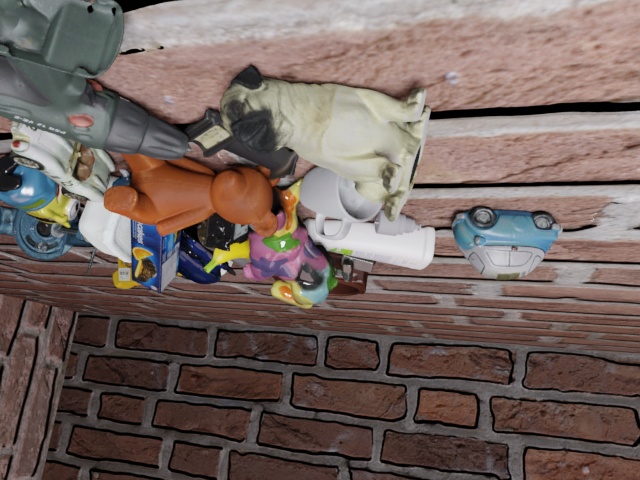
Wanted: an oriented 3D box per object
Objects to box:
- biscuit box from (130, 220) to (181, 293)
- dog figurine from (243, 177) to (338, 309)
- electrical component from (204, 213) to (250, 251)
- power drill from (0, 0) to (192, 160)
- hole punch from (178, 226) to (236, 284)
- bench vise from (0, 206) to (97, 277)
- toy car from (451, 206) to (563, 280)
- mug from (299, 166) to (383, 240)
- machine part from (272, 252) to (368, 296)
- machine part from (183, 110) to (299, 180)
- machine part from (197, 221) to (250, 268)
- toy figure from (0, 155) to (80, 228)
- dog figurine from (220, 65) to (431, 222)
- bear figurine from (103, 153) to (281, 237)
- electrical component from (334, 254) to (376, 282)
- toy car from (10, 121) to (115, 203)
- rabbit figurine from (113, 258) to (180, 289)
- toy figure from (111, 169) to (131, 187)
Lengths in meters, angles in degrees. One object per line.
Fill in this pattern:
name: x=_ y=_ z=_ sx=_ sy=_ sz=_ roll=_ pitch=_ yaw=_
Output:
biscuit box: x=-0.276 y=-0.001 z=0.902 sx=0.063 sy=0.059 sz=0.202 roll=25 pitch=133 yaw=7
dog figurine: x=-0.045 y=0.001 z=0.837 sx=0.192 sy=0.108 sz=0.219 roll=31 pitch=149 yaw=4
electrical component: x=-0.140 y=-0.034 z=0.876 sx=0.048 sy=0.074 sz=0.119 roll=12 pitch=-158 yaw=12
power drill: x=-0.226 y=-0.150 z=0.513 sx=0.232 sy=0.086 sz=0.207 roll=14 pitch=170 yaw=-17
hole punch: x=-0.244 y=0.033 z=1.019 sx=0.142 sy=0.092 sz=0.116 roll=48 pitch=174 yaw=-34
bench vise: x=-0.468 y=-0.014 z=1.000 sx=0.241 sy=0.129 sz=0.223 roll=6 pitch=164 yaw=35
toy car: x=0.284 y=0.011 z=0.831 sx=0.162 sy=0.103 sz=0.109 roll=5 pitch=166 yaw=11
mug: x=0.021 y=-0.054 z=0.708 sx=0.081 sy=0.109 sz=0.107 roll=12 pitch=177 yaw=-35
machine part: x=0.004 y=0.064 z=1.164 sx=0.202 sy=0.087 sz=0.201 roll=6 pitch=165 yaw=7
machine part: x=-0.091 y=-0.114 z=0.650 sx=0.139 sy=0.039 sz=0.084 roll=19 pitch=152 yaw=-34
machine part: x=-0.158 y=0.003 z=1.021 sx=0.079 sy=0.079 sz=0.243 roll=1 pitch=163 yaw=19
toy figure: x=-0.446 y=-0.079 z=0.838 sx=0.089 sy=0.082 sz=0.180 roll=15 pitch=170 yaw=8
dog figurine: x=0.007 y=-0.106 z=0.561 sx=0.191 sy=0.121 sz=0.172 roll=17 pitch=164 yaw=16
bear figurine: x=-0.154 y=-0.066 z=0.693 sx=0.196 sy=0.120 sz=0.131 roll=2 pitch=161 yaw=9
electrical component: x=0.067 y=0.035 z=1.020 sx=0.078 sy=0.102 sz=0.045 roll=13 pitch=126 yaw=0
toy car: x=-0.327 y=-0.107 z=0.693 sx=0.056 sy=0.073 sz=0.201 roll=8 pitch=165 yaw=5
rabbit figurine: x=-0.364 y=0.039 z=1.226 sx=0.162 sy=0.122 sz=0.173 roll=-12 pitch=172 yaw=26
toy figure: x=-0.227 y=-0.074 z=0.796 sx=0.155 sy=0.064 sz=0.058 roll=5 pitch=173 yaw=0
